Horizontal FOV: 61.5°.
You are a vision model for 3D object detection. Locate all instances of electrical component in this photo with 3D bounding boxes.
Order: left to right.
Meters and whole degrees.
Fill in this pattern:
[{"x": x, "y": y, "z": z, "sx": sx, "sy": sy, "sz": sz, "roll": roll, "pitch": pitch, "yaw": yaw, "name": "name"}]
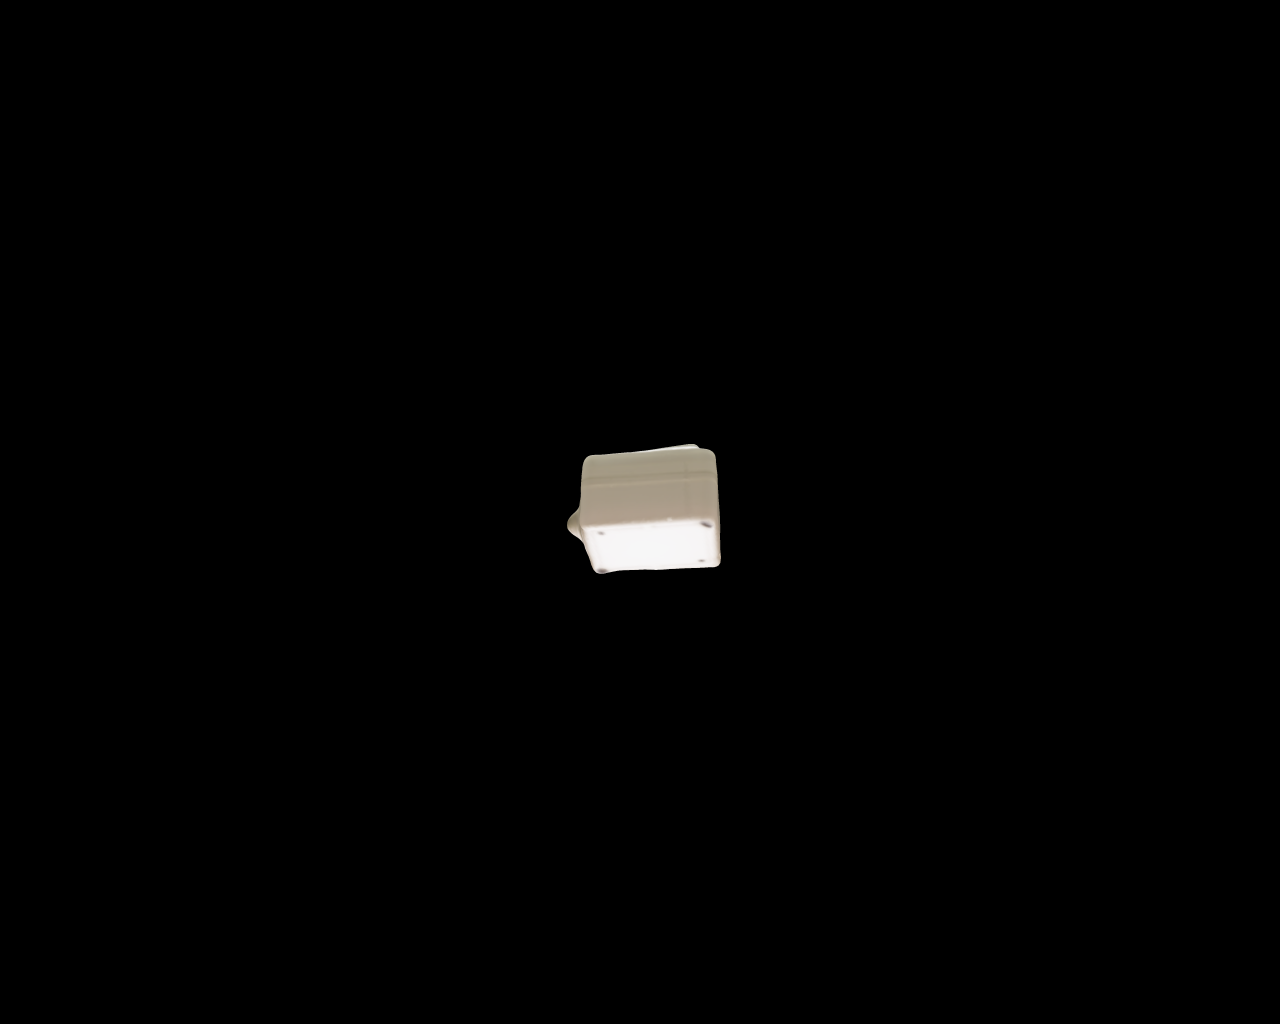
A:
[{"x": 0.001, "y": -0.003, "z": 0.650, "sx": 0.096, "sy": 0.061, "sz": 0.061, "roll": -3, "pitch": -32, "yaw": 5, "name": "electrical component"}]
